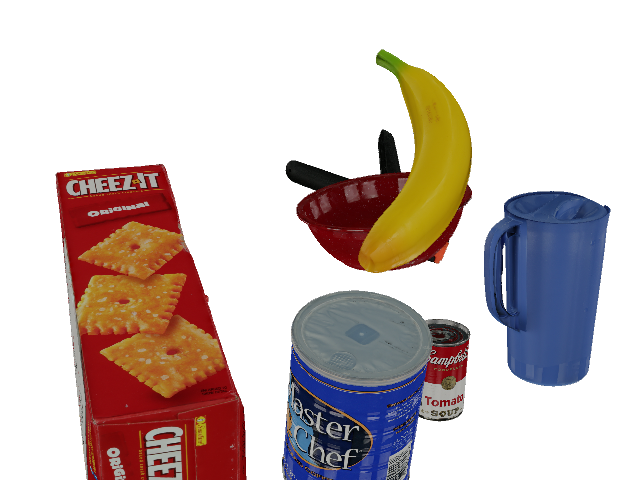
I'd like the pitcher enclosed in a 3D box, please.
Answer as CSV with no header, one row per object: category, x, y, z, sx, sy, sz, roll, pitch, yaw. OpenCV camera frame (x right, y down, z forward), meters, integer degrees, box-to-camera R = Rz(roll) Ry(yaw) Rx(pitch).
pitcher,0.295,0.065,1.400,0.149,0.243,0.144,4,20,15

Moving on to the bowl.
bowl,0.061,-0.014,0.982,0.162,0.055,0.162,-7,19,2

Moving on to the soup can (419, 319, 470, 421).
soup can,0.139,0.153,1.260,0.068,0.102,0.068,1,21,-1

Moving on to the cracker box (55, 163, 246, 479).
cracker box,-0.092,0.080,0.567,0.072,0.164,0.214,-7,34,-13

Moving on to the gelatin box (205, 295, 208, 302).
gelatin box,-0.165,0.063,1.028,0.089,0.030,0.073,20,29,29

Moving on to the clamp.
clamp,0.068,-0.048,1.264,0.164,0.036,0.210,-16,52,-29

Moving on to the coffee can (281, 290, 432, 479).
coffee can,0.025,0.124,0.809,0.103,0.140,0.103,3,34,-2

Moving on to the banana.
banana,0.064,-0.050,0.696,0.069,0.197,0.037,5,-43,1
